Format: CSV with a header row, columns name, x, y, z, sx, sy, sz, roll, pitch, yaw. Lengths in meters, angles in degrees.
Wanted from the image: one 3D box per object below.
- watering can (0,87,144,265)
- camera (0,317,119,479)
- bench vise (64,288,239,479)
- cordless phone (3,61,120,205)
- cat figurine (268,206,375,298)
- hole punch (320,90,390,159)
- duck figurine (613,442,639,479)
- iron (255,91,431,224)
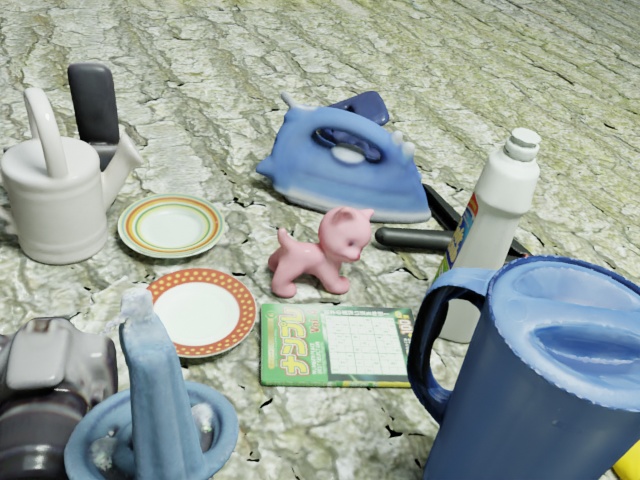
name,x,y,z,sx,sy,sz,roll,pitch,yaw
watering can,-0.291,-0.079,0.642,0.100,0.194,0.173,32,44,25
camera,-0.243,0.138,0.464,0.143,0.101,0.136,-2,40,-15
bench vise,-0.092,0.149,0.390,0.206,0.220,0.122,36,45,28
cordless phone,-0.318,-0.139,0.716,0.148,0.185,0.094,-5,41,-19
cat figurine,0.006,0.002,0.672,0.128,0.118,0.067,-4,41,-17
hole punch,0.054,-0.191,0.940,0.101,0.091,0.108,-1,40,-14
duck figurine,0.330,0.198,0.534,0.078,0.086,0.104,-25,51,-36
iron,0.047,-0.118,0.810,0.258,0.141,0.119,15,39,6
